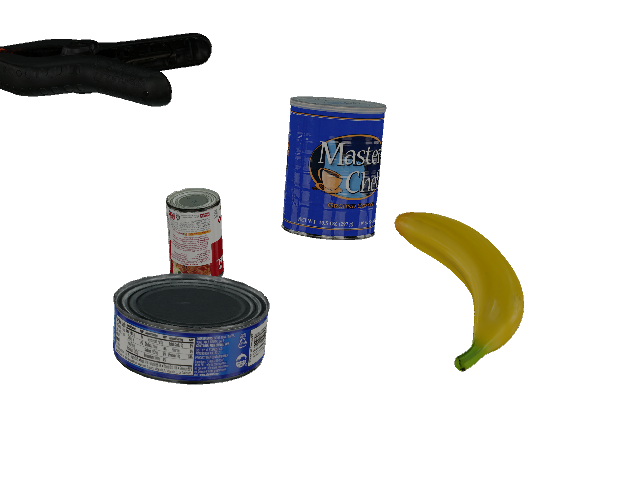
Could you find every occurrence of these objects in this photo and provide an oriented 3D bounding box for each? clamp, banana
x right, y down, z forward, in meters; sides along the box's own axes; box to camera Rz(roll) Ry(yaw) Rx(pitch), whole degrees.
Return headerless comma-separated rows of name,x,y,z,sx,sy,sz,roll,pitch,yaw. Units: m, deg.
clamp,-0.167,-0.133,0.800,0.172,0.039,0.120,8,22,17
banana,0.112,0.025,0.823,0.069,0.037,0.198,-7,32,-7

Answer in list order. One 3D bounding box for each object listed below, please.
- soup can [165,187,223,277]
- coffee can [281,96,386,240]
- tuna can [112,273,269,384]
soup can,-0.155,-0.006,1.314,0.068,0.102,0.068,0,26,0
coffee can,0.014,-0.079,1.146,0.103,0.140,0.103,4,12,-1
tuna can,-0.072,0.048,0.592,0.086,0.034,0.086,5,17,-2
